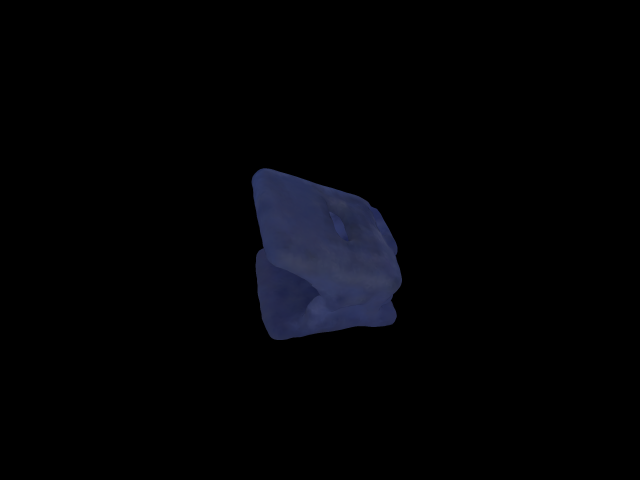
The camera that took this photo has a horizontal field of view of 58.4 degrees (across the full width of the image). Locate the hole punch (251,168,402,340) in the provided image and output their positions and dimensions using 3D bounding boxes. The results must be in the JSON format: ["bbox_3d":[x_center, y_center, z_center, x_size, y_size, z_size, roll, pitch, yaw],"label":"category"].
[{"bbox_3d":[0.004,0.001,0.400,0.101,0.091,0.108,-7,39,-9],"label":"hole punch"}]
